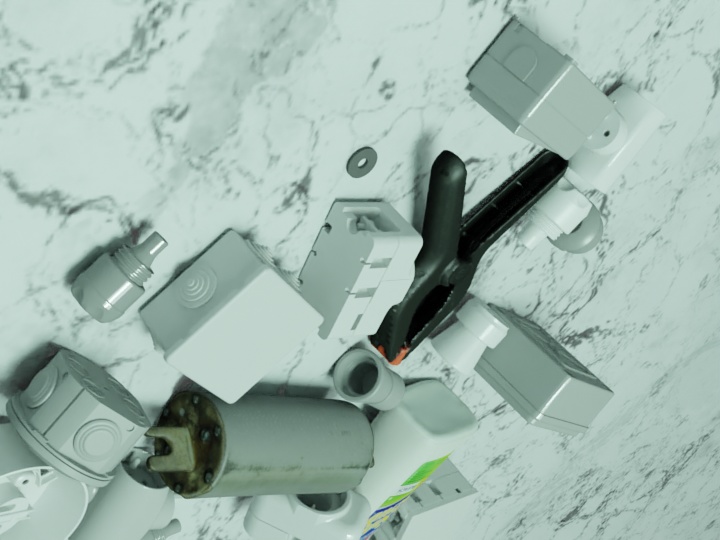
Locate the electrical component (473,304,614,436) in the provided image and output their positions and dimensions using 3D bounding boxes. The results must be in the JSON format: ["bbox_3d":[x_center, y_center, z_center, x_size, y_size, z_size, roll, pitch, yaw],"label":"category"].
[{"bbox_3d":[0.158,0.091,0.970,0.056,0.109,0.109,-53,145,11],"label":"electrical component"}]

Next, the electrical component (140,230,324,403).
[{"bbox_3d":[-0.085,0.031,0.715,0.100,0.048,0.099,-42,146,0],"label":"electrical component"}]

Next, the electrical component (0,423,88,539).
[{"bbox_3d":[-0.231,0.148,0.681,0.099,0.064,0.099,-39,156,-21],"label":"electrical component"}]

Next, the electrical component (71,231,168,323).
[{"bbox_3d":[-0.140,0.002,0.642,0.061,0.035,0.035,-43,146,-2],"label":"electrical component"}]

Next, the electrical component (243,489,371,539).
[{"bbox_3d":[-0.043,0.203,0.904,0.053,0.095,0.059,-58,172,-57],"label":"electrical component"}]

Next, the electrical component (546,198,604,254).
[{"bbox_3d":[0.187,-0.034,0.918,0.048,0.048,0.062,-48,152,9],"label":"electrical component"}]

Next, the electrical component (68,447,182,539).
[{"bbox_3d":[-0.165,0.175,0.799,0.079,0.043,0.077,13,118,-51],"label":"electrical component"}]

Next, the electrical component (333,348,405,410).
[{"bbox_3d":[0.011,0.093,0.887,0.044,0.044,0.065,-45,150,5],"label":"electrical component"}]

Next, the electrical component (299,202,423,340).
[{"bbox_3d":[0.000,0.000,0.764,0.056,0.050,0.089,-3,131,-43],"label":"electrical component"}]

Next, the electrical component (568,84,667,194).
[{"bbox_3d":[0.192,-0.106,0.839,0.077,0.043,0.079,-53,148,13],"label":"electrical component"}]

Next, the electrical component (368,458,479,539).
[{"bbox_3d":[0.043,0.261,1.083,0.089,0.061,0.150,-10,135,-38],"label":"electrical component"}]

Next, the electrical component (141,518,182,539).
[{"bbox_3d":[-0.169,0.210,0.842,0.061,0.035,0.035,-15,137,-38],"label":"electrical component"}]

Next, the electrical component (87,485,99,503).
[{"bbox_3d":[-0.212,0.160,0.746,0.061,0.035,0.035,-45,146,10],"label":"electrical component"}]

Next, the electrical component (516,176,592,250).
[{"bbox_3d":[0.154,-0.044,0.875,0.062,0.043,0.043,-47,146,10],"label":"electrical component"}]

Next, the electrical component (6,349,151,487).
[{"bbox_3d":[-0.174,0.092,0.669,0.051,0.080,0.080,-49,146,0],"label":"electrical component"}]

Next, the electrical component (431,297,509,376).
[{"bbox_3d":[0.095,0.056,0.925,0.055,0.045,0.045,-48,145,9],"label":"electrical component"}]

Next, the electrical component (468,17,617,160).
[{"bbox_3d":[0.128,-0.119,0.749,0.061,0.061,0.096,-50,145,12],"label":"electrical component"}]
